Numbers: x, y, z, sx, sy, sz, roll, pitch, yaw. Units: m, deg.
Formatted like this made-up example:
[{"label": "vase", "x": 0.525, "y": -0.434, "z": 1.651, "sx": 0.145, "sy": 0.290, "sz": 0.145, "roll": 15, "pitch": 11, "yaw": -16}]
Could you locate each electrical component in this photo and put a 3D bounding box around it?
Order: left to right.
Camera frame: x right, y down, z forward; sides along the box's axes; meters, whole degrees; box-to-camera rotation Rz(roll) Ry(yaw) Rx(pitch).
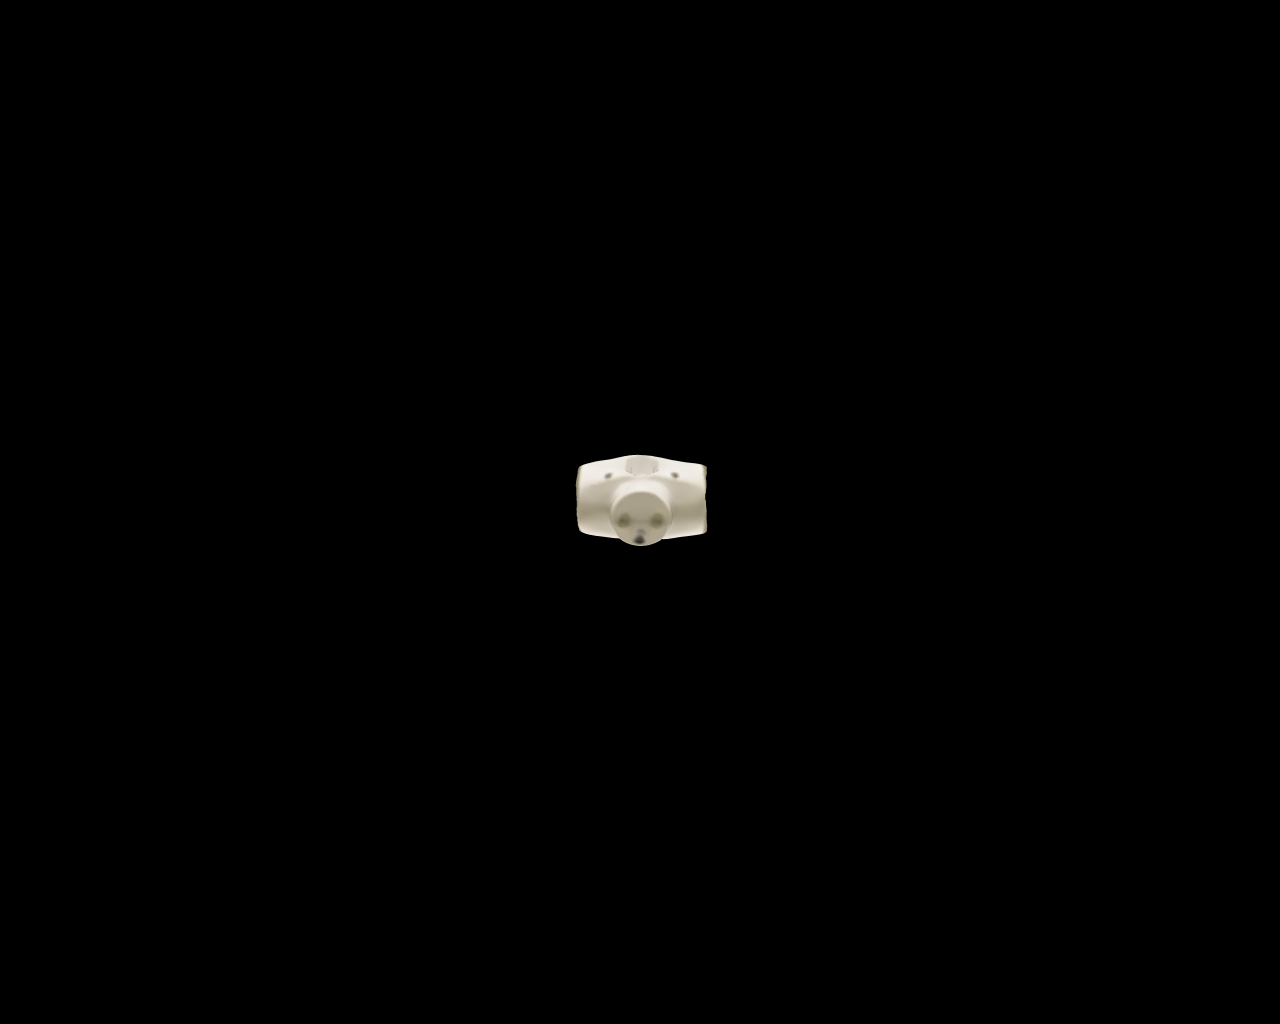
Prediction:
[{"label": "electrical component", "x": 0.001, "y": -0.003, "z": 0.650, "sx": 0.077, "sy": 0.043, "sz": 0.079, "roll": 1, "pitch": 20, "yaw": 2}]
